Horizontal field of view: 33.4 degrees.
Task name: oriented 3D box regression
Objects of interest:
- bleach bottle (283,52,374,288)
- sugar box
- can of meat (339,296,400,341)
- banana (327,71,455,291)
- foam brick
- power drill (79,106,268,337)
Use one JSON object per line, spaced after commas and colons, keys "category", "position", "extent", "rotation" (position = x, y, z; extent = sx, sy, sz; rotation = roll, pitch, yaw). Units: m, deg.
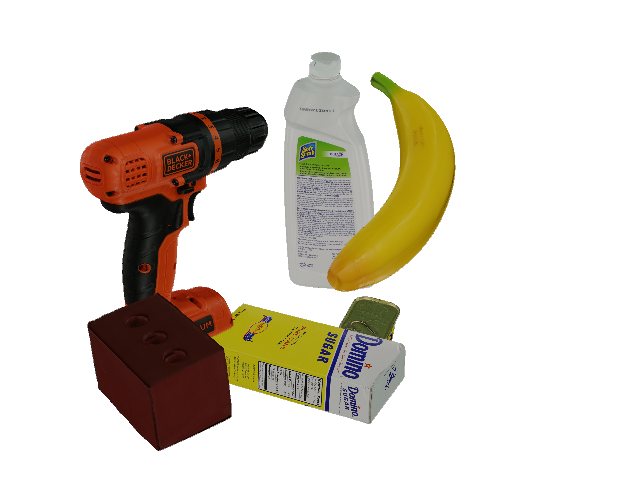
{"category": "bleach bottle", "position": [0.013, -0.072, 1.112], "extent": [0.102, 0.251, 0.068], "rotation": [1, 30, 2]}
{"category": "sugar box", "position": [-0.016, 0.112, 1.007], "extent": [0.176, 0.048, 0.093], "rotation": [10, 25, 22]}
{"category": "can of meat", "position": [0.053, 0.127, 1.252], "extent": [0.057, 0.084, 0.102], "rotation": [14, 26, 11]}
{"category": "banana", "position": [0.053, -0.036, 0.710], "extent": [0.069, 0.197, 0.037], "rotation": [9, -42, 5]}
{"category": "foam brick", "position": [-0.097, 0.078, 0.641], "extent": [0.052, 0.051, 0.078], "rotation": [-23, 38, -32]}
{"category": "power drill", "position": [-0.111, -0.010, 0.868], "extent": [0.057, 0.188, 0.184], "rotation": [16, 26, 38]}
